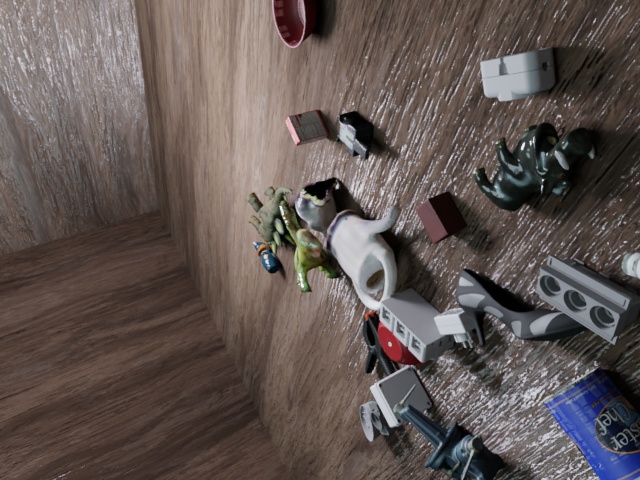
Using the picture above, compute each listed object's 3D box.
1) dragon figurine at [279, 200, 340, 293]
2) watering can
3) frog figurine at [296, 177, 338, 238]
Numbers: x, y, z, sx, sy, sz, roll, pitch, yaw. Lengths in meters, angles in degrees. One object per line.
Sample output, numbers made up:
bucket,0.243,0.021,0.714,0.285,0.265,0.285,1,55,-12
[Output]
dragon figurine,-0.051,-0.002,1.424,0.414,0.122,0.240,-139,28,-71
watering can,0.107,0.009,1.181,0.228,0.105,0.339,49,149,40
frog figurine,0.004,-0.067,1.336,0.141,0.122,0.156,-89,-9,-51
